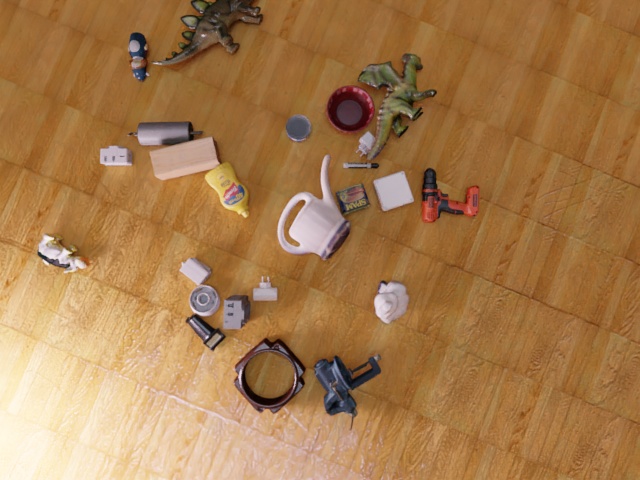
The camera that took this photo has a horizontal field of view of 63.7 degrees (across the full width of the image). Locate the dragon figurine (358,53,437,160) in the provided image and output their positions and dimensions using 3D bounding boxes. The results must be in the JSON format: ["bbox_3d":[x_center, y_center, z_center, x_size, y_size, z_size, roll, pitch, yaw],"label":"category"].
[{"bbox_3d":[0.225,-0.475,1.710,0.243,0.120,0.414,45,73,4],"label":"dragon figurine"}]

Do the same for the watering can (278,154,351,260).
[{"bbox_3d":[0.005,-0.084,1.674,0.225,0.105,0.344,35,106,5],"label":"watering can"}]

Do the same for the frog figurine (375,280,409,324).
[{"bbox_3d":[0.233,0.200,1.653,0.122,0.159,0.138,30,87,-2],"label":"frog figurine"}]
